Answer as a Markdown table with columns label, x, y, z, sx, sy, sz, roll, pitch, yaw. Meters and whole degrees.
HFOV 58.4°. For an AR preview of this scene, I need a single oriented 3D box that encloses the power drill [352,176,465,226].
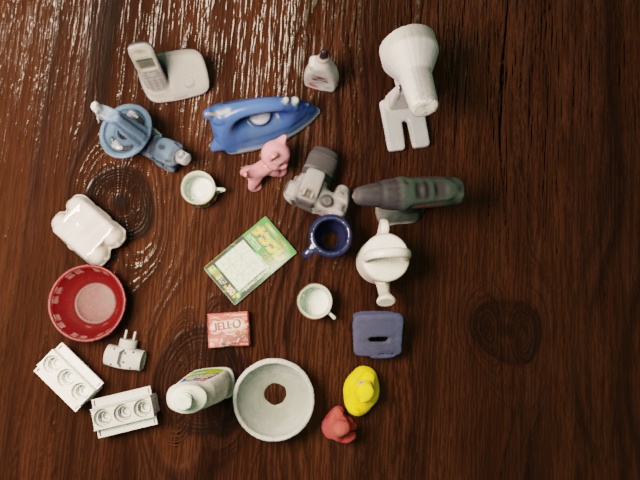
| label | x | y | z | sx | sy | sz | roll | pitch | yaw |
| --- | --- | --- | --- | --- | --- | --- | --- | --- | --- |
| power drill | 0.172 | -0.082 | 1.185 | 0.229 | 0.208 | 0.076 | -7 | 84 | -3 |

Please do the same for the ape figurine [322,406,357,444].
| label | x | y | z | sx | sy | sz | roll | pitch | yaw |
| --- | --- | --- | --- | --- | --- | --- | --- | --- | --- |
| ape figurine | 0.041 | 0.386 | 1.185 | 0.076 | 0.092 | 0.078 | -8 | 84 | -3 |

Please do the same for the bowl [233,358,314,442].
| label | x | y | z | sx | sy | sz | roll | pitch | yaw |
| --- | --- | --- | --- | --- | --- | --- | --- | --- | --- |
| bowl | -0.094 | 0.329 | 1.195 | 0.167 | 0.074 | 0.167 | 0 | 83 | -2 |

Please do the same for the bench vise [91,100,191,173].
| label | x | y | z | sx | sy | sz | roll | pitch | yaw |
| --- | --- | --- | --- | --- | --- | --- | --- | --- | --- |
| bench vise | -0.367 | -0.225 | 1.176 | 0.207 | 0.219 | 0.121 | 7 | 83 | -1 |

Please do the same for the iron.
| label | x | y | z | sx | sy | sz | roll | pitch | yaw |
| --- | --- | --- | --- | --- | --- | --- | --- | --- | --- |
| iron | -0.123 | -0.273 | 1.230 | 0.258 | 0.141 | 0.119 | -14 | 84 | -4 |

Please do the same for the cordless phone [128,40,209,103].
| label | x | y | z | sx | sy | sz | roll | pitch | yaw |
| --- | --- | --- | --- | --- | --- | --- | --- | --- | --- |
| cordless phone | -0.319 | -0.369 | 1.212 | 0.147 | 0.185 | 0.094 | -15 | 84 | -3 |

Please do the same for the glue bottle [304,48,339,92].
| label | x | y | z | sx | sy | sz | roll | pitch | yaw |
| --- | --- | --- | --- | --- | --- | --- | --- | --- | --- |
| glue bottle | 0.004 | -0.370 | 1.230 | 0.078 | 0.173 | 0.037 | 9 | 83 | -1 |

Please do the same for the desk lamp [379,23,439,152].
| label | x | y | z | sx | sy | sz | roll | pitch | yaw |
| --- | --- | --- | --- | --- | --- | --- | --- | --- | --- |
| desk lamp | 0.193 | -0.316 | 1.210 | 0.118 | 0.213 | 0.203 | -10 | 84 | -3 |

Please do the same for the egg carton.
| label | x | y | z | sx | sy | sz | roll | pitch | yaw |
| --- | --- | --- | --- | --- | --- | --- | --- | --- | --- |
| egg carton | -0.494 | -0.020 | 1.223 | 0.150 | 0.069 | 0.107 | 39 | 84 | 3 |

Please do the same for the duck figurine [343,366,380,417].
| label | x | y | z | sx | sy | sz | roll | pitch | yaw |
| --- | --- | --- | --- | --- | --- | --- | --- | --- | --- |
| duck figurine | 0.089 | 0.319 | 1.197 | 0.077 | 0.086 | 0.105 | 18 | 83 | 0 |

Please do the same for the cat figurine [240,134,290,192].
| label | x | y | z | sx | sy | sz | roll | pitch | yaw |
| --- | --- | --- | --- | --- | --- | --- | --- | --- | --- |
| cat figurine | -0.113 | -0.167 | 1.230 | 0.128 | 0.117 | 0.067 | -34 | 85 | -5 |

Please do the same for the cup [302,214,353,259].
| label | x | y | z | sx | sy | sz | roll | pitch | yaw |
| --- | --- | --- | --- | --- | --- | --- | --- | --- | --- |
| cup | 0.011 | 0.004 | 1.226 | 0.118 | 0.095 | 0.091 | -38 | 86 | -6 |

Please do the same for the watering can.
| label | x | y | z | sx | sy | sz | roll | pitch | yaw |
| --- | --- | --- | --- | --- | --- | --- | --- | --- | --- |
| watering can | 0.135 | 0.045 | 1.176 | 0.101 | 0.194 | 0.173 | -21 | 84 | -4 |

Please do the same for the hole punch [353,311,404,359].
| label | x | y | z | sx | sy | sz | roll | pitch | yaw |
| --- | --- | --- | --- | --- | --- | --- | --- | --- | --- |
| hole punch | 0.124 | 0.200 | 1.210 | 0.108 | 0.091 | 0.101 | -1 | 83 | -2 |

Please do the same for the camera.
| label | x | y | z | sx | sy | sz | roll | pitch | yaw |
| --- | --- | --- | --- | --- | --- | --- | --- | --- | --- |
| camera | 0.007 | -0.127 | 1.238 | 0.143 | 0.101 | 0.137 | 21 | 83 | 1 |
